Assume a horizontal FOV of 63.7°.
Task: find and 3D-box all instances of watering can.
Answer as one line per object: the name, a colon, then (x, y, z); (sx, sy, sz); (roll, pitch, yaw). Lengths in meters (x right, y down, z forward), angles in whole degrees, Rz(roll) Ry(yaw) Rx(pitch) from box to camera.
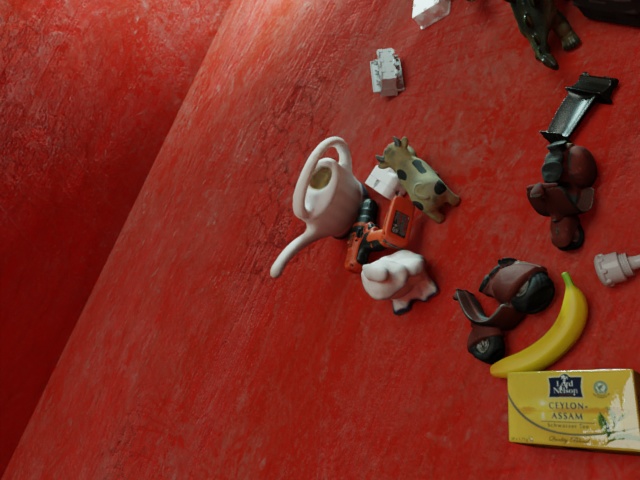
watering can: (0.004, -0.059, 1.174); (0.104, 0.222, 0.350); (15, 80, 37)

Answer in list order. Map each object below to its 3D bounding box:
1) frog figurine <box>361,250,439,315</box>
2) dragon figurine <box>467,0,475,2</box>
frog figurine: (0.131, 0.066, 0.976); (0.136, 0.158, 0.125); (-15, 55, 46)
dragon figurine: (0.370, -0.715, 1.233); (0.242, 0.120, 0.419); (-28, 53, 9)
